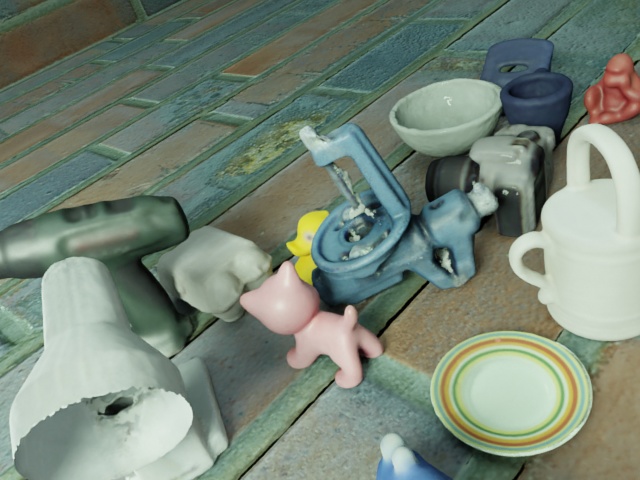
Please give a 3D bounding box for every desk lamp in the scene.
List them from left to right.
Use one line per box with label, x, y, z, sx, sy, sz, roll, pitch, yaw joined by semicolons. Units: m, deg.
desk lamp;-0.167;0.128;0.488;0.118;0.214;0.202;-25;35;-8

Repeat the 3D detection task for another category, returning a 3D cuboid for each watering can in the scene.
watering can;0.255;-0.016;0.504;0.173;0.194;0.100;-29;36;-14

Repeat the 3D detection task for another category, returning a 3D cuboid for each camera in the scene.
camera;0.207;-0.086;0.704;0.136;0.101;0.143;6;42;31

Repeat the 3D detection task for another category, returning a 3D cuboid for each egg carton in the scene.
egg carton;-0.134;0.040;0.719;0.149;0.069;0.107;17;48;40

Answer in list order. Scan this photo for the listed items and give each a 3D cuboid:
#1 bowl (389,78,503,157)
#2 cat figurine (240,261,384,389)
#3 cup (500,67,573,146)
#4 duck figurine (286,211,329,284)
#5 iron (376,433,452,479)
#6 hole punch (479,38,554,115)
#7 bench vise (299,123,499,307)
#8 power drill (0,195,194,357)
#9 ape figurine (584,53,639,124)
bowl;0.191;-0.171;0.849;0.167;0.075;0.167;-12;35;9
cat figurine;-0.011;0.075;0.571;0.127;0.118;0.067;9;44;34
cup;0.300;-0.176;0.787;0.091;0.095;0.118;1;40;26
duck figurine;0.006;0.002;0.690;0.105;0.086;0.077;-30;36;-15
iron;0.084;0.198;0.340;0.119;0.142;0.257;-26;36;-10
hole punch;0.308;-0.255;0.894;0.108;0.091;0.101;6;42;31
bench vise;0.070;-0.041;0.602;0.207;0.220;0.121;-25;35;-9
power drill;-0.239;0.051;0.632;0.230;0.209;0.075;-25;35;-8
ape figurine;0.407;-0.210;0.786;0.076;0.092;0.077;-32;37;-18
